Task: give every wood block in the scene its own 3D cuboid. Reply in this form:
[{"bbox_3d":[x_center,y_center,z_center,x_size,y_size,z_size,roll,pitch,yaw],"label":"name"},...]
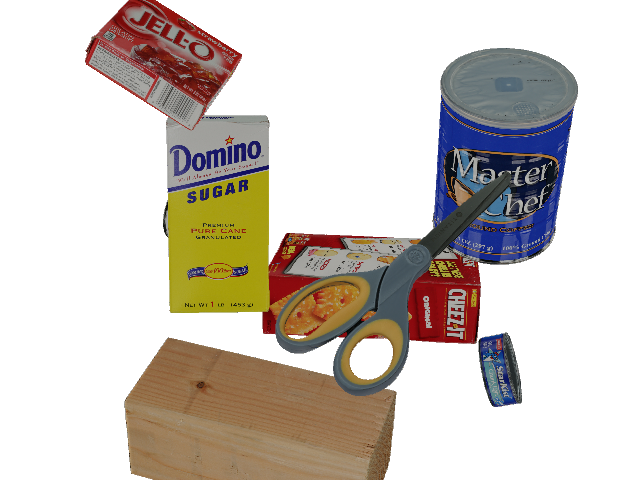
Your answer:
[{"bbox_3d":[-0.049,0.161,0.896,0.206,0.090,0.090,12,37,14],"label":"wood block"}]

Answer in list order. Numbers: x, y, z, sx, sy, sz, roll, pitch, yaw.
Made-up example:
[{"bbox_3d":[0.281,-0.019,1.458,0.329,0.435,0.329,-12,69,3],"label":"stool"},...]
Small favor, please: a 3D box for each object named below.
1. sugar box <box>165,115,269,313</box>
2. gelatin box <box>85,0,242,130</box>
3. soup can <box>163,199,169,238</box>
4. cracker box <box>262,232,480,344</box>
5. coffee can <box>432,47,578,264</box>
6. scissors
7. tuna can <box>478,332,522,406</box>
[{"bbox_3d":[-0.092,-0.024,0.967,0.093,0.176,0.048,-1,15,-5],"label":"sugar box"},{"bbox_3d":[-0.108,-0.127,0.742,0.089,0.030,0.073,32,41,-6],"label":"gelatin box"},{"bbox_3d":[-0.124,-0.022,1.252,0.102,0.068,0.068,14,4,18],"label":"soup can"},{"bbox_3d":[0.056,0.049,1.117,0.214,0.072,0.164,3,16,6],"label":"cracker box"},{"bbox_3d":[0.143,-0.066,0.848,0.103,0.140,0.103,-1,41,1],"label":"coffee can"},{"bbox_3d":[0.067,0.031,0.707,0.201,0.096,0.016,-27,-28,-11],"label":"scissors"},{"bbox_3d":[0.214,0.154,1.271,0.034,0.086,0.086,-12,-3,16],"label":"tuna can"}]
